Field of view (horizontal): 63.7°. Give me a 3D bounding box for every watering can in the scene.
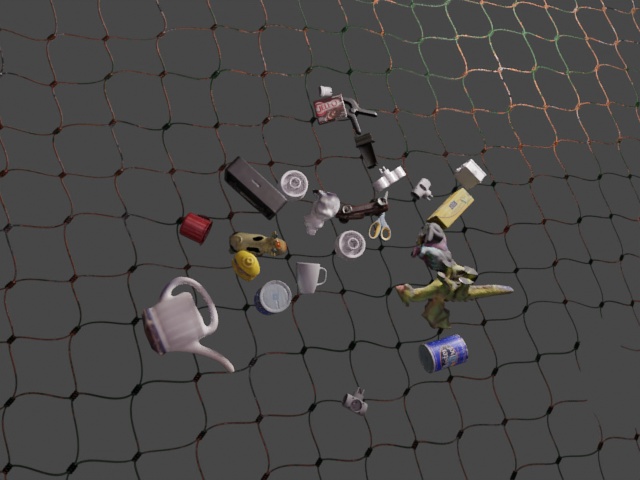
[{"bbox_3d":[-0.421,0.293,1.622,0.226,0.349,0.103,-22,-7,-18],"label":"watering can"}]

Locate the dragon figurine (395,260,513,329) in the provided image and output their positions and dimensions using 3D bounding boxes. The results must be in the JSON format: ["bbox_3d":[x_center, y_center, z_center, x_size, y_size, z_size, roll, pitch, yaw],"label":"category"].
[{"bbox_3d":[0.472,0.217,1.856,0.409,0.239,0.124,18,24,-9],"label":"dragon figurine"}]

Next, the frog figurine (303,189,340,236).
[{"bbox_3d":[0.006,-0.092,1.820,0.122,0.159,0.137,8,0,-16],"label":"frog figurine"}]
